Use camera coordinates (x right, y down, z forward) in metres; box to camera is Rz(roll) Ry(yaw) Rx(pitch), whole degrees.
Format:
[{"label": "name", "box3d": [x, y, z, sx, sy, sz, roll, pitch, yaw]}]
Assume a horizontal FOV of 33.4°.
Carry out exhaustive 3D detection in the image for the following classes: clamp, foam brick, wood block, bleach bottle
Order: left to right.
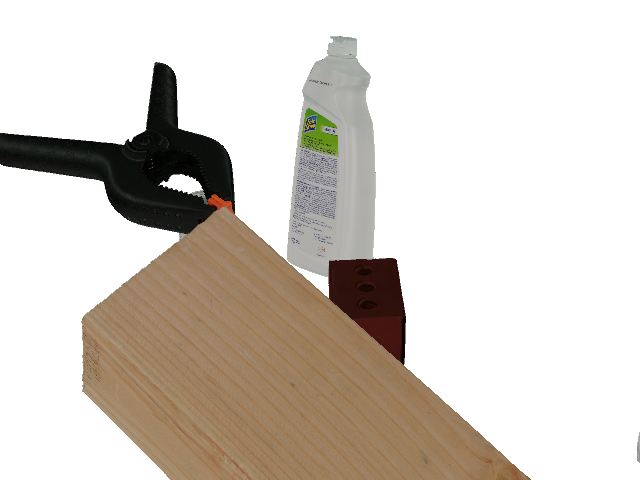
[{"label": "clamp", "box3d": [-0.125, -0.067, 0.805, 0.210, 0.036, 0.164, 30, 52, 33]}, {"label": "wood block", "box3d": [-0.007, 0.095, 0.491, 0.090, 0.206, 0.090, -41, -16, -29]}, {"label": "bleach bottle", "box3d": [0.020, -0.090, 1.145, 0.103, 0.251, 0.067, 18, 20, 38]}, {"label": "foam brick", "box3d": [0.034, 0.054, 0.784, 0.053, 0.051, 0.078, -3, 32, -1]}]

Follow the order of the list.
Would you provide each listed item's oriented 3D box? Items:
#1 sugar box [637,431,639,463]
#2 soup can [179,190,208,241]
[{"label": "sugar box", "box3d": [0.301, 0.150, 0.718, 0.048, 0.093, 0.176, -15, 30, -37]}, {"label": "soup can", "box3d": [-0.140, -0.003, 1.309, 0.068, 0.102, 0.068, -1, 26, 0]}]
